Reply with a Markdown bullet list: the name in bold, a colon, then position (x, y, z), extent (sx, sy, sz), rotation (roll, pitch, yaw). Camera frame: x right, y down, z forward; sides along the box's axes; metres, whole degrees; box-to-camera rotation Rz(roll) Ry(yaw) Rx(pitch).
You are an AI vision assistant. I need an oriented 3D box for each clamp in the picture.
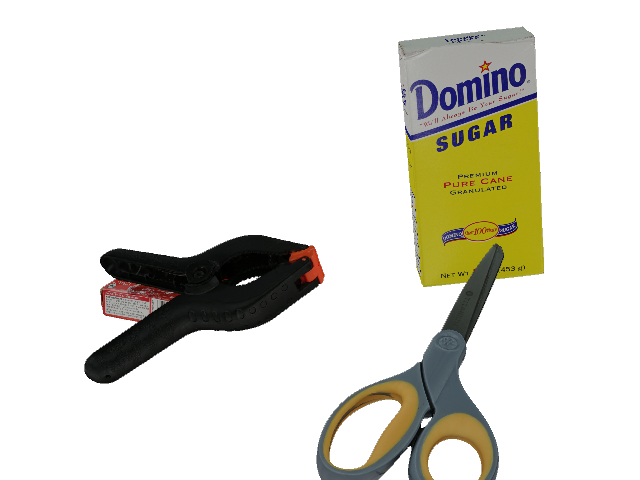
- **clamp**: position (-0.084, 0.043, 0.732), extent (0.172, 0.120, 0.039), rotation (-9, -42, 16)

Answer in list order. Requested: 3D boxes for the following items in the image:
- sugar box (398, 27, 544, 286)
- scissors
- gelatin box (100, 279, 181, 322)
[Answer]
- **sugar box**: position (0.109, -0.058, 0.767), extent (0.093, 0.176, 0.048), rotation (-7, 22, 1)
- **scissors**: position (0.079, 0.071, 0.561), extent (0.096, 0.016, 0.201), rotation (28, 47, 30)
- **gelatin box**: position (-0.141, 0.048, 0.961), extent (0.089, 0.030, 0.073), rotation (9, 21, 19)
